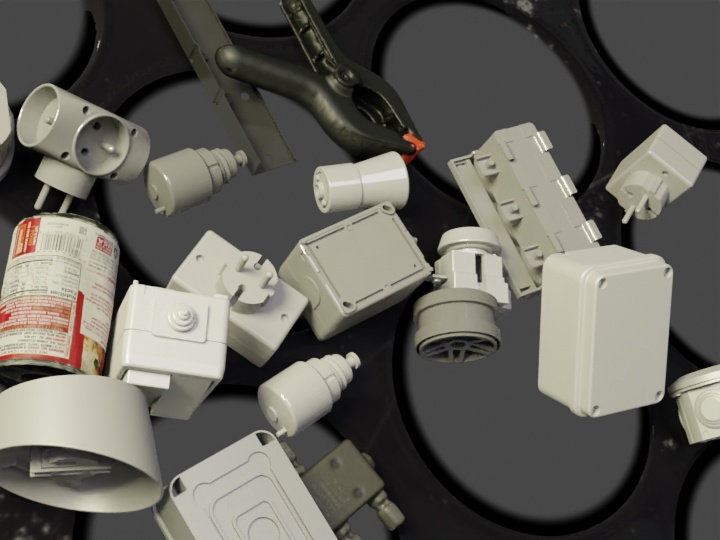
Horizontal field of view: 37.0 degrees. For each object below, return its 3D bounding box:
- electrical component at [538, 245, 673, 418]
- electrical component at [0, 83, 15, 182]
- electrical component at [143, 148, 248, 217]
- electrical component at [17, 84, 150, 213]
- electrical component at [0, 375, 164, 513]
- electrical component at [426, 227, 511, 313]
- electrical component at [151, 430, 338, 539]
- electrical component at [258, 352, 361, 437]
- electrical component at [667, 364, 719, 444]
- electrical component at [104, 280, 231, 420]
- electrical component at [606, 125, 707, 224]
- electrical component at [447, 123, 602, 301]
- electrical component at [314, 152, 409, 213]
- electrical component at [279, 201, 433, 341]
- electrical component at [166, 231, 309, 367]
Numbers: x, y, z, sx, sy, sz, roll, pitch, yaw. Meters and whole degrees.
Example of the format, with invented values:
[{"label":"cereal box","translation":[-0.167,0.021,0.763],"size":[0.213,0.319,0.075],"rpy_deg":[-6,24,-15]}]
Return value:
[{"label":"electrical component","translation":[0.179,0.044,0.782],"size":[0.078,0.057,0.113],"rpy_deg":[-8,107,-26]},{"label":"electrical component","translation":[-0.264,-0.090,0.695],"size":[0.080,0.051,0.080],"rpy_deg":[10,62,-19]},{"label":"electrical component","translation":[-0.114,-0.066,0.754],"size":[0.078,0.040,0.040],"rpy_deg":[-25,77,-31]},{"label":"electrical component","translation":[-0.190,-0.073,0.714],"size":[0.077,0.044,0.079],"rpy_deg":[24,93,-49]},{"label":"electrical component","translation":[-0.165,0.102,0.617],"size":[0.099,0.099,0.064],"rpy_deg":[3,58,-22]},{"label":"electrical component","translation":[0.082,0.001,0.803],"size":[0.066,0.048,0.055],"rpy_deg":[7,71,-19]},{"label":"electrical component","translation":[-0.066,0.165,0.651],"size":[0.078,0.057,0.113],"rpy_deg":[-27,78,-31]},{"label":"electrical component","translation":[-0.032,0.079,0.718],"size":[0.078,0.040,0.040],"rpy_deg":[-31,80,-32]},{"label":"electrical component","translation":[0.280,0.099,0.819],"size":[0.080,0.080,0.051],"rpy_deg":[-7,74,-26]},{"label":"electrical component","translation":[-0.119,0.051,0.661],"size":[0.062,0.096,0.061],"rpy_deg":[10,65,-18]},{"label":"electrical component","translation":[0.238,-0.068,0.890],"size":[0.047,0.065,0.076],"rpy_deg":[38,57,-2]},{"label":"electrical component","translation":[0.133,-0.048,0.836],"size":[0.079,0.063,0.121],"rpy_deg":[-17,73,-29]},{"label":"electrical component","translation":[-0.002,-0.063,0.801],"size":[0.065,0.044,0.044],"rpy_deg":[-9,69,-21]},{"label":"electrical component","translation":[0.000,0.000,0.758],"size":[0.096,0.061,0.061],"rpy_deg":[-26,78,-31]},{"label":"electrical component","translation":[-0.078,0.012,0.710],"size":[0.083,0.075,0.047],"rpy_deg":[35,57,-4]}]
